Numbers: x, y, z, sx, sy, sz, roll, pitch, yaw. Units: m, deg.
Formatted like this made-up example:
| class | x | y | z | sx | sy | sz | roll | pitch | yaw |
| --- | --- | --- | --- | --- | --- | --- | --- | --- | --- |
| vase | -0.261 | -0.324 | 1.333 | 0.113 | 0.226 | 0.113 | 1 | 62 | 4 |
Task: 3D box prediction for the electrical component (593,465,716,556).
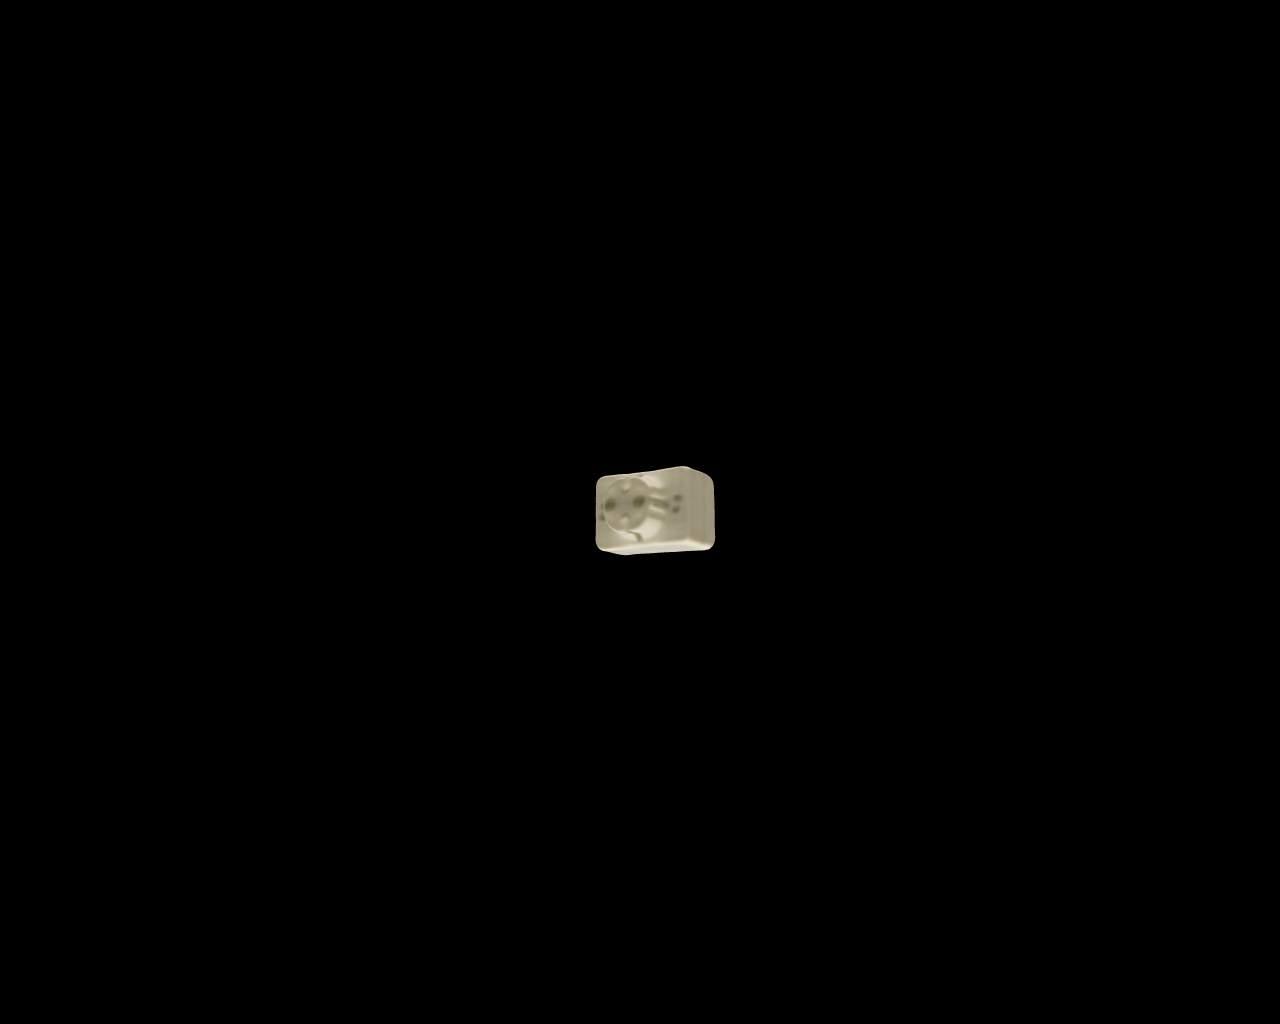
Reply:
| class | x | y | z | sx | sy | sz | roll | pitch | yaw |
| --- | --- | --- | --- | --- | --- | --- | --- | --- | --- |
| electrical component | 0.001 | -0.003 | 0.650 | 0.066 | 0.047 | 0.077 | -5 | -11 | 28 |
